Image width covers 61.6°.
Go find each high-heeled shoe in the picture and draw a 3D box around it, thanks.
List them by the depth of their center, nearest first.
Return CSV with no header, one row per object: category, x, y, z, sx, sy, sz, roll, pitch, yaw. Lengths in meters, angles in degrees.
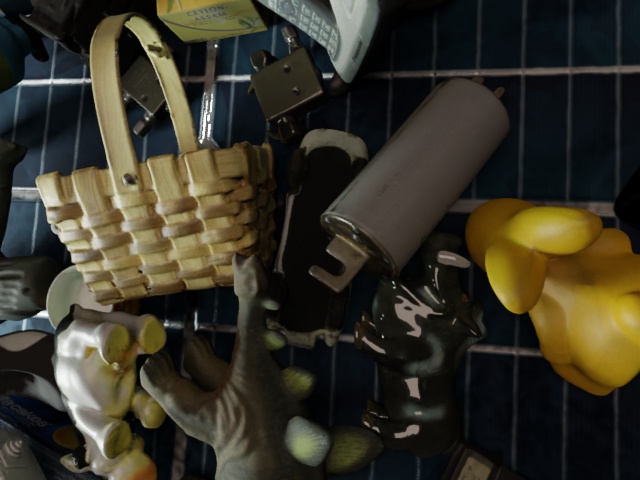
high-heeled shoe,-0.298,0.145,0.475,0.249,0.086,0.145,31,55,-5

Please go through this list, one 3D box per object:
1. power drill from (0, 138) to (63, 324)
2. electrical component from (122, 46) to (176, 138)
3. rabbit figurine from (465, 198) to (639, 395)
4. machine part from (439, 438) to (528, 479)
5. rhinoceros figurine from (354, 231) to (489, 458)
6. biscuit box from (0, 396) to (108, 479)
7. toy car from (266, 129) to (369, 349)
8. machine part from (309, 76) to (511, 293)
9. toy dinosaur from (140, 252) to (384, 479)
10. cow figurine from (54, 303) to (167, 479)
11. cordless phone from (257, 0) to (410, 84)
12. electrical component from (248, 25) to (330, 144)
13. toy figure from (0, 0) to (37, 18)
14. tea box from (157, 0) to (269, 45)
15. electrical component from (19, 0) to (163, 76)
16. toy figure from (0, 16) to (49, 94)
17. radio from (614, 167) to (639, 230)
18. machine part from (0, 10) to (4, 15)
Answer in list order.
power drill,-0.383,-0.003,0.559,0.232,0.086,0.207,-2,80,10
electrical component,-0.175,-0.157,0.562,0.063,0.021,0.094,40,91,12
rabbit figurine,0.180,0.029,0.419,0.173,0.162,0.122,45,106,30
machine part,0.163,0.228,0.445,0.139,0.039,0.084,23,80,15
rhinoceros figurine,0.086,0.086,0.456,0.112,0.073,0.190,3,84,13
biscuit box,-0.263,0.208,0.520,0.203,0.059,0.062,24,90,12
toy car,-0.001,-0.001,0.494,0.074,0.056,0.201,9,87,5
machine part,0.081,-0.052,0.445,0.079,0.079,0.243,36,71,13
toy dinosaur,-0.053,0.236,0.429,0.199,0.105,0.470,12,107,23
cow figurine,-0.185,0.140,0.454,0.098,0.068,0.167,6,99,28
cordless phone,-0.013,-0.223,0.430,0.184,0.146,0.088,32,80,-2
electrical component,-0.033,-0.143,0.519,0.078,0.045,0.102,-30,78,11
toy figure,-0.262,-0.280,0.558,0.154,0.064,0.057,-28,101,-10
tea box,-0.110,-0.295,0.541,0.098,0.068,0.169,-8,82,11
electrical component,-0.211,-0.239,0.531,0.058,0.115,0.134,31,92,11
toy figure,-0.368,-0.174,0.537,0.082,0.089,0.180,15,51,34
radio,0.373,-0.022,0.412,0.230,0.073,0.131,33,90,11
machine part,-0.359,-0.345,0.603,0.179,0.056,0.179,-1,84,13
